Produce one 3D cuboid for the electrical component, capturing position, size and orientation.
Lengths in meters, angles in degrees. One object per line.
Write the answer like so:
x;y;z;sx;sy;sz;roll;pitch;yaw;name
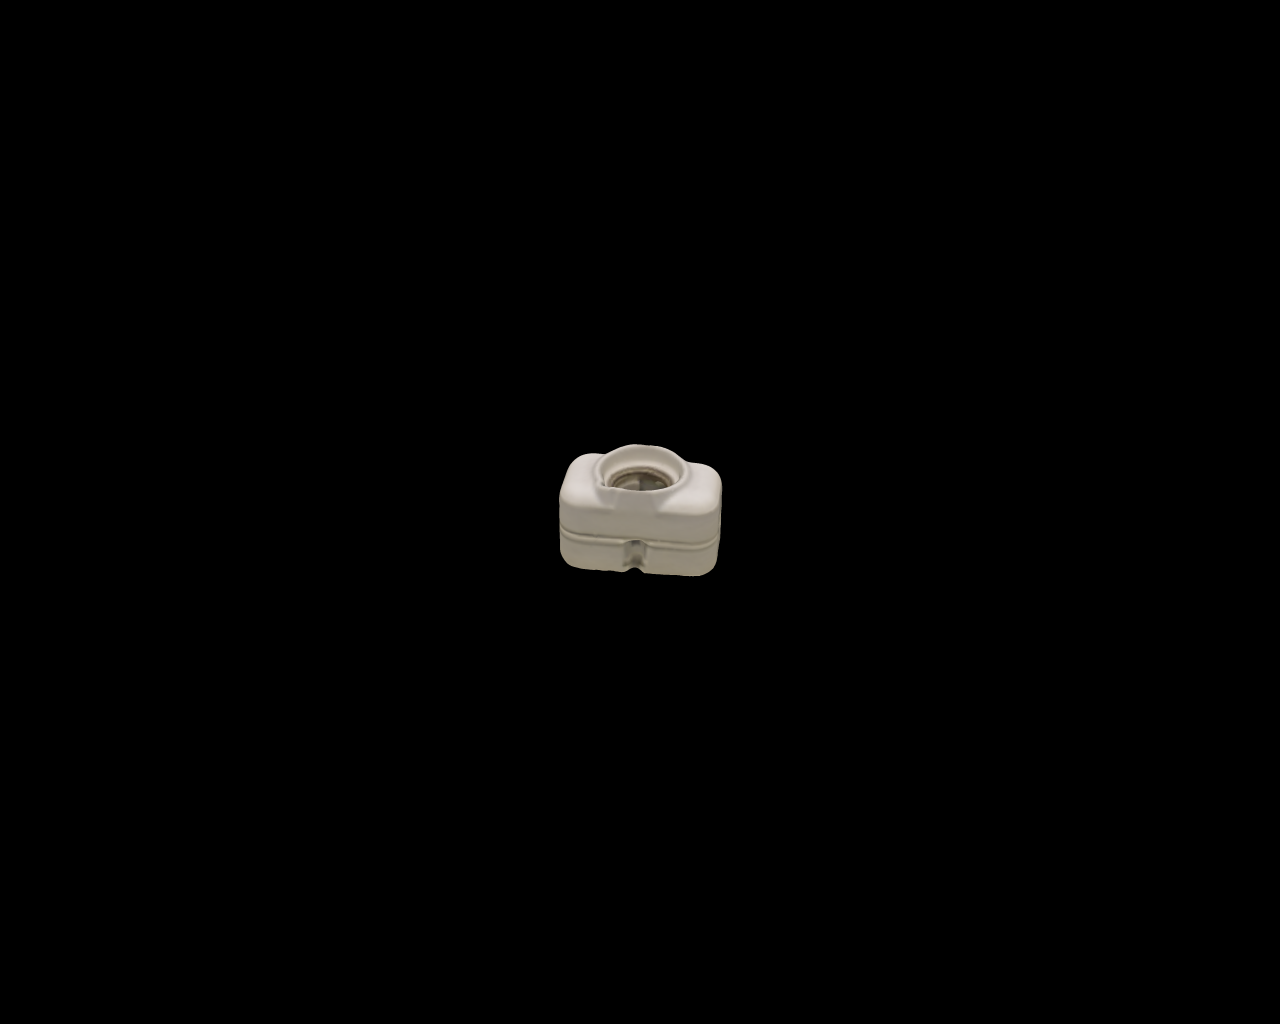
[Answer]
0.001;-0.003;0.650;0.095;0.059;0.054;5;36;7;electrical component
